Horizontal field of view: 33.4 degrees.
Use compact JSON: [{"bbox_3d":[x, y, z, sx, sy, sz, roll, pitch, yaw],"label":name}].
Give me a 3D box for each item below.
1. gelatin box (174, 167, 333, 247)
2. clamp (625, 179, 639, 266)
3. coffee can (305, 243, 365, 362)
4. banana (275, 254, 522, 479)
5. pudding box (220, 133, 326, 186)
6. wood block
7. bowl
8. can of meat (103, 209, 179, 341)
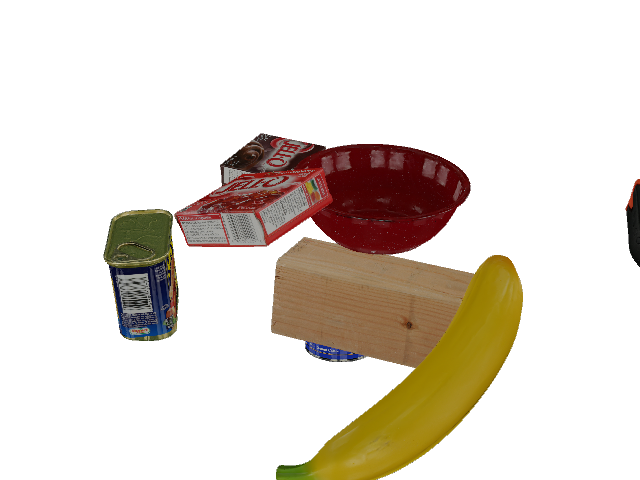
[{"bbox_3d":[-0.048,-0.024,0.757,0.089,0.030,0.073,0,26,45],"label":"gelatin box"},{"bbox_3d":[0.267,0.021,0.694,0.120,0.039,0.171,-3,46,-21],"label":"clamp"},{"bbox_3d":[0.028,0.087,1.514,0.103,0.140,0.103,0,21,0],"label":"coffee can"},{"bbox_3d":[0.062,0.072,0.588,0.197,0.037,0.070,-40,40,-26],"label":"banana"},{"bbox_3d":[-0.056,-0.087,1.284,0.090,0.039,0.113,13,32,21],"label":"pudding box"},{"bbox_3d":[0.059,0.070,1.174,0.206,0.091,0.090,13,22,17],"label":"wood block"},{"bbox_3d":[0.053,-0.032,0.967,0.162,0.055,0.162,1,28,-1],"label":"bowl"},{"bbox_3d":[-0.159,0.031,0.970,0.057,0.084,0.102,-4,28,-3],"label":"can of meat"}]
